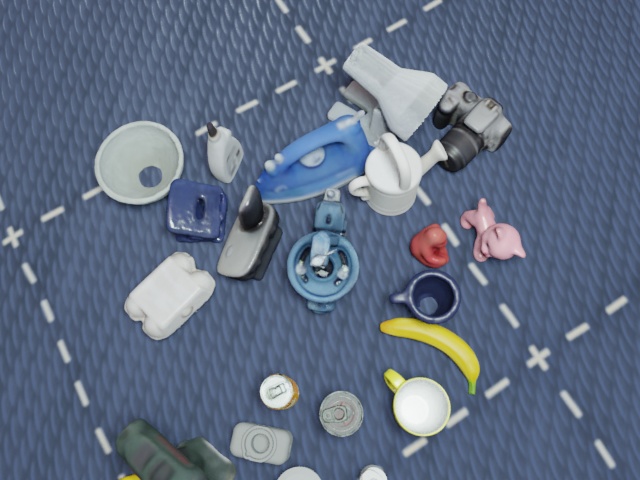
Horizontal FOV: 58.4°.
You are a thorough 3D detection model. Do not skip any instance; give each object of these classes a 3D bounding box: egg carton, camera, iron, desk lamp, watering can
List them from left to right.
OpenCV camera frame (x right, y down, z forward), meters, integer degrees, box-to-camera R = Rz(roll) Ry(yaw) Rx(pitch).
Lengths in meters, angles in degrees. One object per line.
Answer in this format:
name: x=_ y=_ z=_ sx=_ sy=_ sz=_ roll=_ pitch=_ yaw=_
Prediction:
egg carton: x=-0.265 y=0.099 z=1.016 sx=0.107 sy=0.069 sz=0.150 roll=41 pitch=79 yaw=13
iron: x=-0.022 y=-0.152 z=1.044 sx=0.258 sy=0.141 sz=0.118 roll=-28 pitch=74 yaw=-6
desk lamp: x=0.114 y=-0.251 z=1.031 sx=0.203 sy=0.213 sz=0.118 roll=33 pitch=77 yaw=12
watering can: x=0.134 y=-0.125 z=1.002 sx=0.173 sy=0.194 sz=0.101 roll=-42 pitch=76 yaw=-10
camera: x=0.266 y=-0.207 z=1.070 sx=0.143 sy=0.101 sz=0.137 roll=41 pitch=79 yaw=13

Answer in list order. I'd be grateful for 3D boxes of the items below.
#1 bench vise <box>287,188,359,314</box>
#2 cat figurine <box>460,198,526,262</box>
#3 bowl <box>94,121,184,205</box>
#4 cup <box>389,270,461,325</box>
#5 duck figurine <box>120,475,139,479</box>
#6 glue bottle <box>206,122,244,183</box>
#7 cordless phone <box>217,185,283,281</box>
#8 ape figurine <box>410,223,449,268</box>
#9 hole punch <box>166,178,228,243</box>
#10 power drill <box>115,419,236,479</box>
bench vise: x=-0.003 y=0.006 z=0.955 sx=0.121 sy=0.220 sz=0.207 roll=-11 pitch=73 yaw=-1
cat figurine: x=0.304 y=-0.014 z=1.001 sx=0.067 sy=0.118 sz=0.127 roll=-19 pitch=73 yaw=-3
bowl: x=-0.333 y=-0.136 z=1.087 sx=0.167 sy=0.075 sz=0.167 roll=-1 pitch=73 yaw=2
cup: x=0.175 y=0.106 z=0.983 sx=0.117 sy=0.095 sz=0.091 roll=-4 pitch=73 yaw=2
duck figurine: x=-0.314 y=0.421 z=0.912 sx=0.104 sy=0.086 sz=0.077 roll=-36 pitch=75 yaw=-8
glue bottle: x=-0.180 y=-0.169 z=1.040 sx=0.037 sy=0.173 sz=0.078 roll=21 pitch=75 yaw=9
cordless phone: x=-0.131 y=-0.012 z=0.984 sx=0.094 sy=0.185 sz=0.148 roll=16 pitch=75 yaw=8
ape figurine: x=0.200 y=0.005 z=1.014 sx=0.076 sy=0.092 sz=0.078 roll=14 pitch=74 yaw=7
hole punch: x=-0.223 y=-0.055 z=1.050 sx=0.101 sy=0.091 sz=0.108 roll=1 pitch=73 yaw=3
power drill: x=-0.195 y=0.358 z=0.862 sx=0.229 sy=0.208 sz=0.076 roll=35 pitch=78 yaw=12
